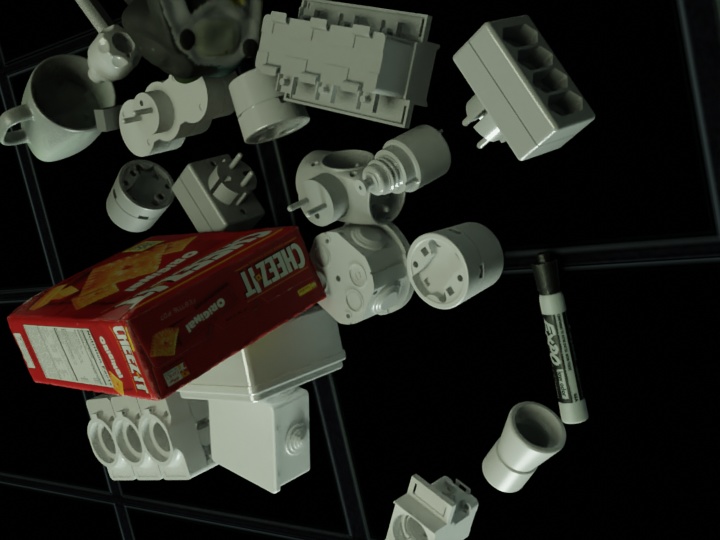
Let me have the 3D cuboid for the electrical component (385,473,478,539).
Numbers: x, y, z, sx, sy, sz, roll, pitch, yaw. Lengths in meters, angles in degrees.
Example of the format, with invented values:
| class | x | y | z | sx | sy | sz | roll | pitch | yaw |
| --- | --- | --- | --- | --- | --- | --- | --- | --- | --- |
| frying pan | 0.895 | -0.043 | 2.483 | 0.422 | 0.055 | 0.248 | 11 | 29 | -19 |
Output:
| class | x | y | z | sx | sy | sz | roll | pitch | yaw |
| --- | --- | --- | --- | --- | --- | --- | --- | --- | --- |
| electrical component | 0.057 | 0.198 | 0.845 | 0.042 | 0.064 | 0.081 | 34 | 126 | 32 |

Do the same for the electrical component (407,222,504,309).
| class | x | y | z | sx | sy | sz | roll | pitch | yaw |
| --- | --- | --- | --- | --- | --- | --- | --- | --- | --- |
| electrical component | 0.069 | -0.005 | 0.768 | 0.055 | 0.047 | 0.055 | 18 | 117 | 39 |

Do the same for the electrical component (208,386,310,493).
| class | x | y | z | sx | sy | sz | roll | pitch | yaw |
| --- | --- | --- | --- | --- | --- | --- | --- | --- | --- |
| electrical component | -0.091 | 0.141 | 0.978 | 0.100 | 0.048 | 0.099 | 18 | 117 | 39 |

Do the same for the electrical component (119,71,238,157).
| class | x | y | z | sx | sy | sz | roll | pitch | yaw |
| --- | --- | --- | --- | --- | --- | --- | --- | --- | --- |
| electrical component | -0.171 | -0.138 | 0.933 | 0.138 | 0.074 | 0.052 | -21 | 90 | 46 |

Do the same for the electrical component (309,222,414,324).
| class | x | y | z | sx | sy | sz | roll | pitch | yaw |
| --- | --- | --- | --- | --- | --- | --- | --- | --- | --- |
| electrical component | 0.000 | 0.000 | 0.834 | 0.080 | 0.051 | 0.080 | 18 | 117 | 39 |

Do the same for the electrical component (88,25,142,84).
| class | x | y | z | sx | sy | sz | roll | pitch | yaw |
| --- | --- | --- | --- | --- | --- | --- | --- | --- | --- |
| electrical component | -0.231 | -0.194 | 0.992 | 0.062 | 0.043 | 0.043 | -31 | 83 | 48 |

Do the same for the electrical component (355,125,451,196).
| class | x | y | z | sx | sy | sz | roll | pitch | yaw |
| --- | --- | --- | --- | --- | --- | --- | --- | --- | --- |
| electrical component | 0.029 | -0.074 | 0.764 | 0.040 | 0.078 | 0.040 | 36 | 142 | 34 |

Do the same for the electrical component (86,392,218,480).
| class | x | y | z | sx | sy | sz | roll | pitch | yaw |
| --- | --- | --- | --- | --- | --- | --- | --- | --- | --- |
| electrical component | -0.211 | 0.163 | 1.094 | 0.150 | 0.062 | 0.089 | -12 | 97 | 46 |

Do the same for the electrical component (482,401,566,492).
| class | x | y | z | sx | sy | sz | roll | pitch | yaw |
| --- | --- | --- | --- | --- | --- | --- | --- | --- | --- |
| electrical component | 0.116 | 0.131 | 0.780 | 0.044 | 0.044 | 0.065 | 47 | 137 | 21 |

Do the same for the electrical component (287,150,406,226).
| class | x | y | z | sx | sy | sz | roll | pitch | yaw |
| --- | --- | --- | --- | --- | --- | --- | --- | --- | --- |
| electrical component | -0.020 | -0.057 | 0.812 | 0.077 | 0.079 | 0.044 | 19 | 125 | 39 |

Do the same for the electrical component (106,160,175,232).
| class | x | y | z | sx | sy | sz | roll | pitch | yaw |
| --- | --- | --- | --- | --- | --- | --- | --- | --- | --- |
| electrical component | -0.207 | -0.068 | 1.010 | 0.055 | 0.055 | 0.047 | 58 | 139 | 11 |

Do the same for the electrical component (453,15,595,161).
| class | x | y | z | sx | sy | sz | roll | pitch | yaw |
| --- | --- | --- | --- | --- | --- | --- | --- | --- | --- |
| electrical component | 0.095 | -0.109 | 0.703 | 0.076 | 0.047 | 0.083 | -42 | 76 | 45 |

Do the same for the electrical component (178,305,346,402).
| class | x | y | z | sx | sy | sz | roll | pitch | yaw |
| --- | --- | --- | --- | --- | --- | --- | --- | --- | --- |
| electrical component | -0.088 | 0.068 | 0.905 | 0.109 | 0.109 | 0.056 | -4 | 100 | 45 |

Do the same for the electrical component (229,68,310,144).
| class | x | y | z | sx | sy | sz | roll | pitch | yaw |
| --- | --- | --- | --- | --- | --- | --- | --- | --- | --- |
| electrical component | -0.073 | -0.132 | 0.854 | 0.055 | 0.055 | 0.047 | -25 | 84 | 46 |

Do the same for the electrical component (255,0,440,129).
| class | x | y | z | sx | sy | sz | roll | pitch | yaw |
| --- | --- | --- | --- | --- | --- | --- | --- | --- | --- |
| electrical component | -0.013 | -0.153 | 0.774 | 0.121 | 0.063 | 0.078 | 19 | 102 | 38 |

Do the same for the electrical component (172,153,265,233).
| class | x | y | z | sx | sy | sz | roll | pitch | yaw |
| --- | --- | --- | --- | --- | --- | --- | --- | --- | --- |
| electrical component | -0.113 | -0.070 | 0.921 | 0.065 | 0.047 | 0.077 | 57 | 135 | 12 |
